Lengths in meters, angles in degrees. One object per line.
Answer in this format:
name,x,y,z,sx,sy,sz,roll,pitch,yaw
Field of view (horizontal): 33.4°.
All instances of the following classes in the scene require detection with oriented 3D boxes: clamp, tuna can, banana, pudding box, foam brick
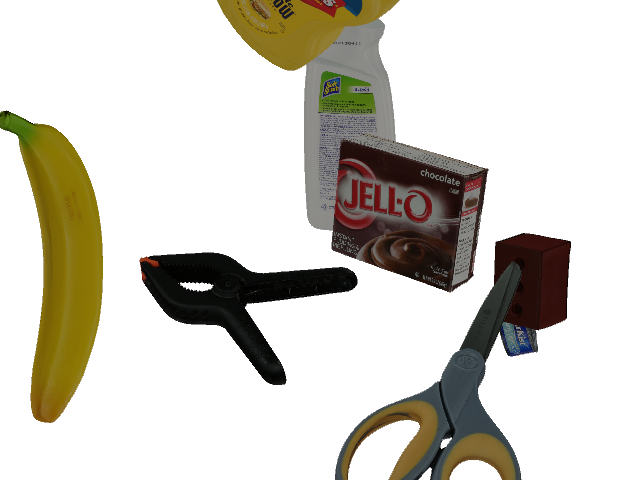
clamp,-0.087,0.061,1.024,0.210,0.036,0.164,12,38,15
tuna can,0.223,0.089,1.220,0.034,0.086,0.086,-13,-3,15
banana,-0.164,0.012,0.660,0.037,0.198,0.069,10,21,37
pudding box,0.064,-0.023,0.793,0.114,0.090,0.039,19,26,32
foam brick,0.196,0.037,0.992,0.053,0.078,0.051,12,20,41

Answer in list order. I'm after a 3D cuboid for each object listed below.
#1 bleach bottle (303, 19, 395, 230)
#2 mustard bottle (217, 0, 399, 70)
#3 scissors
bleach bottle,0.035,-0.132,1.074,0.102,0.251,0.068,0,31,-2
mustard bottle,0.004,-0.171,0.640,0.058,0.096,0.192,-41,12,-27
scissors,0.088,0.080,0.551,0.096,0.016,0.201,27,46,31
